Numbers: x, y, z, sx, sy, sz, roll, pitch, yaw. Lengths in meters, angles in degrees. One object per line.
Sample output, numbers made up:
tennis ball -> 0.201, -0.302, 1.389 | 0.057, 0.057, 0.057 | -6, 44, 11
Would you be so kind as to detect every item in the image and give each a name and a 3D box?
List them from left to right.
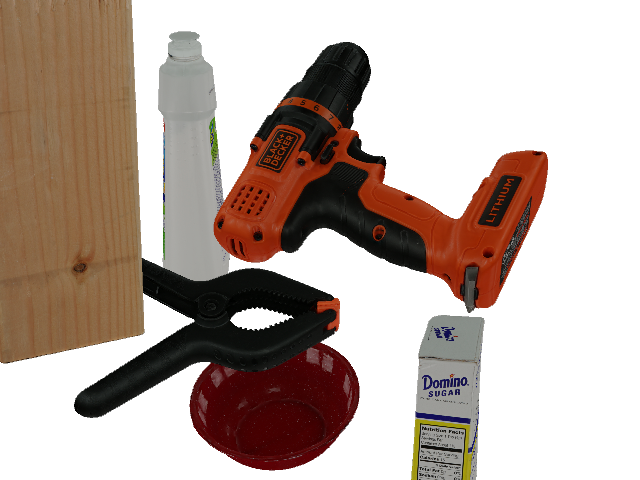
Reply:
wood block -> -0.161, -0.046, 0.617 | 0.090, 0.206, 0.090 | -10, 25, -28
bleach bottle -> -0.126, -0.081, 1.040 | 0.068, 0.251, 0.102 | -1, 28, -4
clamp -> -0.092, 0.056, 0.845 | 0.210, 0.164, 0.036 | -8, -42, -8
bowl -> -0.041, 0.165, 1.017 | 0.162, 0.055, 0.162 | -5, 37, 3
power drill -> 0.047, -0.044, 0.693 | 0.188, 0.184, 0.057 | 18, -29, 20
sugar box -> 0.088, 0.149, 0.752 | 0.048, 0.176, 0.093 | 2, 14, 11
